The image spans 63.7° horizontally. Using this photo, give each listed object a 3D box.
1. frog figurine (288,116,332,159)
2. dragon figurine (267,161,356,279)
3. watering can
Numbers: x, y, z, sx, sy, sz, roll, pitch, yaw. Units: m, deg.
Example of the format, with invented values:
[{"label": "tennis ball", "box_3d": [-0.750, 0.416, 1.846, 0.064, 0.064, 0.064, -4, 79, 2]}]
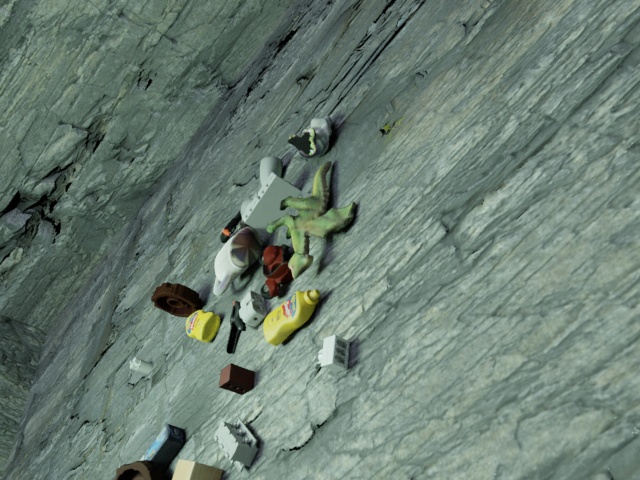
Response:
[{"label": "frog figurine", "box_3d": [-0.009, -0.344, 1.731, 0.135, 0.123, 0.162, -41, -3, 43]}, {"label": "dragon figurine", "box_3d": [0.004, -0.074, 1.464, 0.243, 0.120, 0.417, 11, 61, 40]}, {"label": "watering can", "box_3d": [-0.276, 0.026, 1.746, 0.220, 0.103, 0.356, -40, 27, 46]}]
